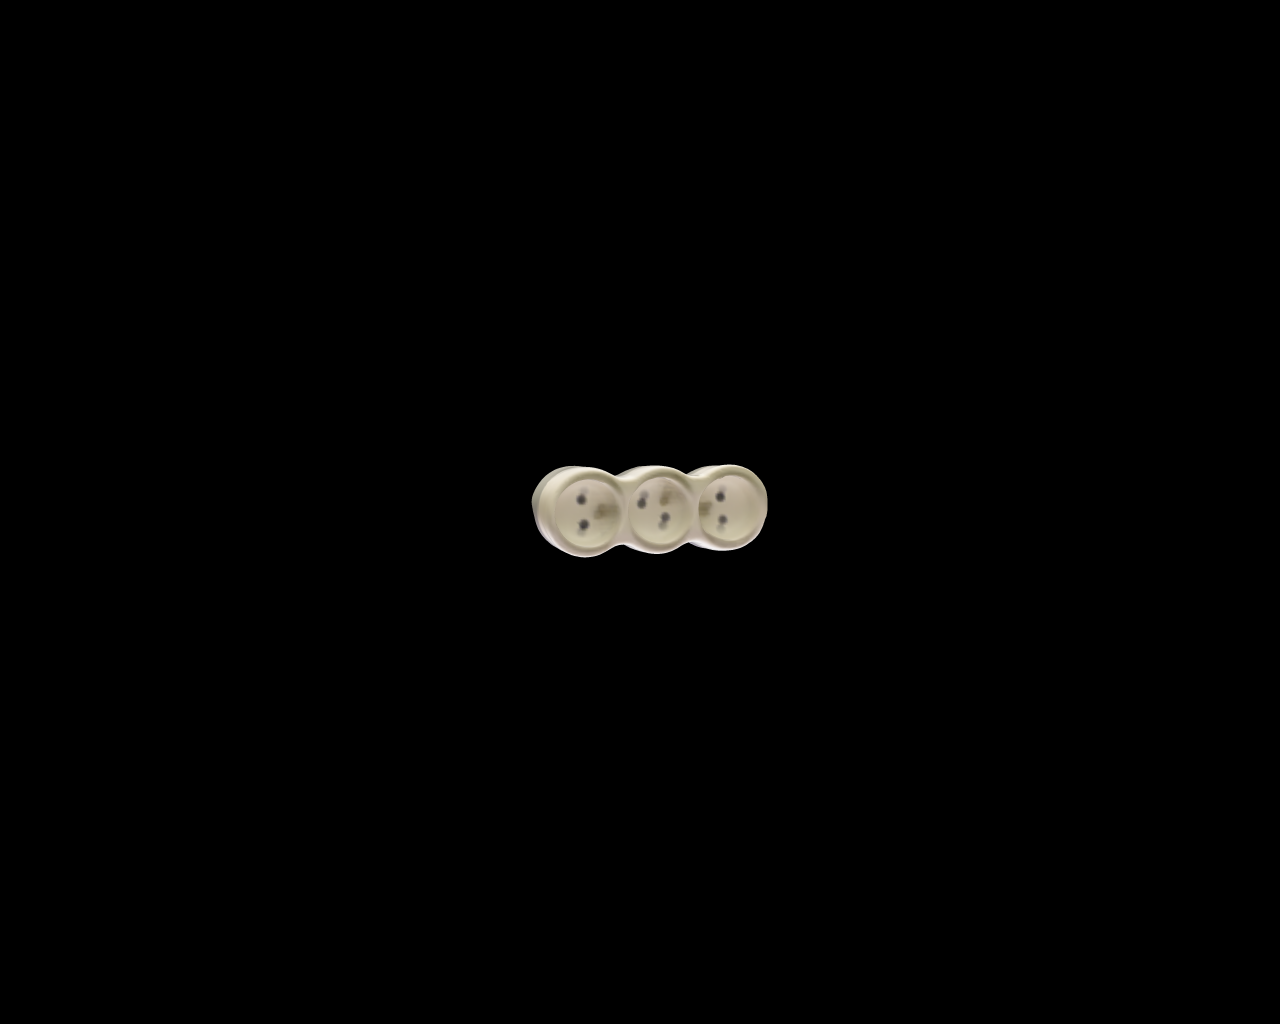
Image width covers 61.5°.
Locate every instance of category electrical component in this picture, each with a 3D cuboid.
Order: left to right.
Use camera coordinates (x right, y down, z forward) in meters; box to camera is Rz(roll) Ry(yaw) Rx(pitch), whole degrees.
[{"bbox_3d":[0.001,-0.003,0.650,0.138,0.052,0.073,-1,4,-20],"label":"electrical component"}]
